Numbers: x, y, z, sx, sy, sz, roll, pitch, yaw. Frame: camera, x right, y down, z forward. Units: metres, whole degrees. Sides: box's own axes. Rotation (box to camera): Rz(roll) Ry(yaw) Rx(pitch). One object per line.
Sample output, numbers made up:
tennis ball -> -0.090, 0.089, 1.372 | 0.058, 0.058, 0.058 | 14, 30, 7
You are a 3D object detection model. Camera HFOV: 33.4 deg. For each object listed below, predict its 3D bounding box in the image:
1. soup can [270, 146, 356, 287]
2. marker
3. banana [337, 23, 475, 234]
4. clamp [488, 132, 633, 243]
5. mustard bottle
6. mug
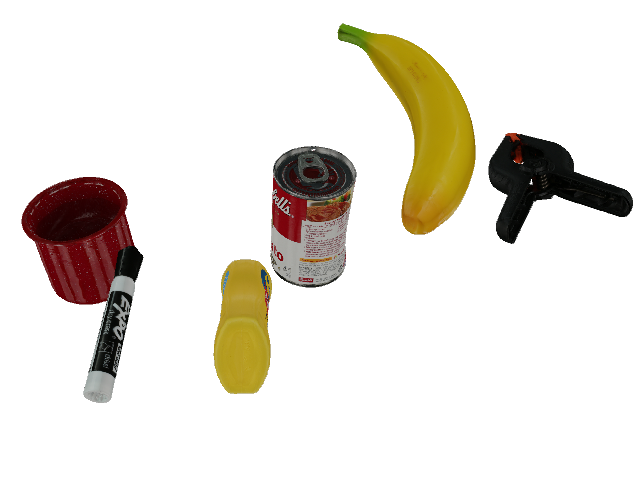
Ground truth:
soup can -> -0.007, -0.019, 0.899 | 0.068, 0.102, 0.068 | 2, 42, -2
marker -> -0.144, 0.056, 0.749 | 0.020, 0.121, 0.020 | 5, -34, 3
banana -> 0.063, -0.073, 0.677 | 0.069, 0.037, 0.198 | -8, 45, -9
clamp -> 0.212, -0.055, 0.983 | 0.120, 0.039, 0.171 | -4, 33, 3
mustard bottle -> -0.082, 0.076, 1.159 | 0.058, 0.096, 0.191 | -1, 28, -2
mug -> -0.212, -0.005, 0.964 | 0.093, 0.081, 0.117 | -9, 41, -1
